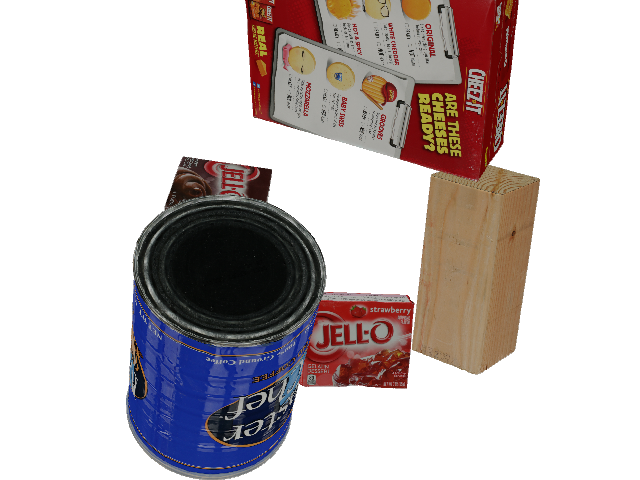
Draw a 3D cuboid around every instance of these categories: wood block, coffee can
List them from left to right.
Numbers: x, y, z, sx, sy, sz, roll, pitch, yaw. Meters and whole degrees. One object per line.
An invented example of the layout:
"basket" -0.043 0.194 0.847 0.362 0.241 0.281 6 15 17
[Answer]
"coffee can" -0.058 0.058 0.611 0.102 0.103 0.140 0 -40 -12
"wood block" 0.170 0.028 1.172 0.090 0.206 0.090 19 25 34

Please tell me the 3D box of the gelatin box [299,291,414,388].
"gelatin box" 0.028 0.081 0.863 0.089 0.073 0.030 2 12 -6

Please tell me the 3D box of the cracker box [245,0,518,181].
"cracker box" 0.046 -0.157 0.866 0.214 0.164 0.072 17 43 22

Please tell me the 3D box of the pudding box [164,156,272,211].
"pudding box" -0.095 -0.036 1.009 0.090 0.039 0.113 7 31 -1
